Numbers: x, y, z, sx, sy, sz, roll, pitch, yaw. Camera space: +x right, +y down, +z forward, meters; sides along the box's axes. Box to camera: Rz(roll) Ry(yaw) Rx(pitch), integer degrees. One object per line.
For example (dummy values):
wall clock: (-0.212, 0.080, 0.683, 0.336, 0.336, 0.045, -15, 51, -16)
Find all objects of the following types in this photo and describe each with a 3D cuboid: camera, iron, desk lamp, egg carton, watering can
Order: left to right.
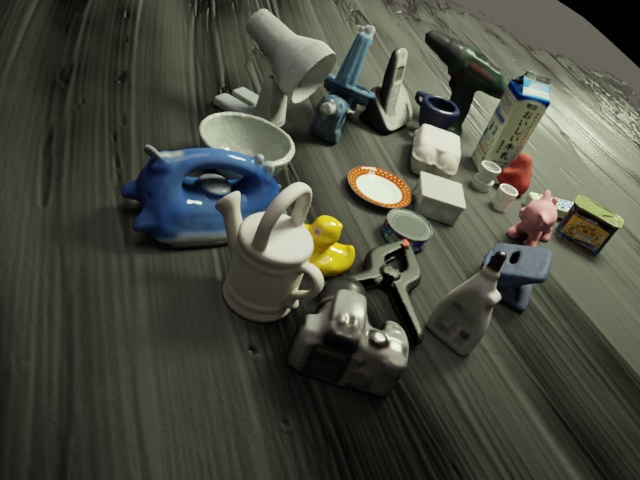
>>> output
iron: (-0.150, -0.080, 0.847, 0.259, 0.141, 0.118, -6, 45, -31)
watering can: (-0.066, 0.004, 0.741, 0.173, 0.194, 0.101, 22, 37, 1)
desk lamp: (-0.088, -0.318, 1.108, 0.203, 0.213, 0.118, 33, 39, 15)
camera: (0.044, 0.109, 0.743, 0.143, 0.101, 0.137, 19, 37, -4)
egg carton: (0.247, -0.188, 1.231, 0.107, 0.069, 0.150, 20, 37, -2)

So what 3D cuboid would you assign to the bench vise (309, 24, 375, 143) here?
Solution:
bench vise: (0.064, -0.318, 1.177, 0.121, 0.220, 0.207, 15, 38, -9)

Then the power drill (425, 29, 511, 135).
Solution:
power drill: (0.322, -0.364, 1.367, 0.229, 0.208, 0.076, 22, 37, 1)

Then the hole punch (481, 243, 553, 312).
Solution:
hole punch: (0.324, 0.049, 0.961, 0.101, 0.091, 0.109, 29, 38, 10)

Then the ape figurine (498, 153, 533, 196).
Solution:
ape figurine: (0.435, -0.150, 1.256, 0.078, 0.092, 0.076, 7, 39, -18)

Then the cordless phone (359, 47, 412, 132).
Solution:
cordless phone: (0.175, -0.347, 1.295, 0.094, 0.185, 0.148, 33, 39, 15)

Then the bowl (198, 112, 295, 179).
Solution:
bowl: (-0.132, -0.149, 0.996, 0.167, 0.075, 0.167, 13, 38, -10)

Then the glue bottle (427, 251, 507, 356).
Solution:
glue bottle: (0.215, 0.082, 0.799, 0.078, 0.173, 0.037, 40, 41, 23)

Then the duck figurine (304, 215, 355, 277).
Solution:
duck figurine: (0.008, 0.003, 0.868, 0.105, 0.086, 0.077, 11, 38, -13)

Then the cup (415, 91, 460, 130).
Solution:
cup: (0.254, -0.283, 1.329, 0.092, 0.095, 0.117, -23, 55, -42)

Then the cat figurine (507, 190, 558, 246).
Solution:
cat figurine: (0.424, -0.046, 1.102, 0.067, 0.118, 0.128, 40, 41, 23)
